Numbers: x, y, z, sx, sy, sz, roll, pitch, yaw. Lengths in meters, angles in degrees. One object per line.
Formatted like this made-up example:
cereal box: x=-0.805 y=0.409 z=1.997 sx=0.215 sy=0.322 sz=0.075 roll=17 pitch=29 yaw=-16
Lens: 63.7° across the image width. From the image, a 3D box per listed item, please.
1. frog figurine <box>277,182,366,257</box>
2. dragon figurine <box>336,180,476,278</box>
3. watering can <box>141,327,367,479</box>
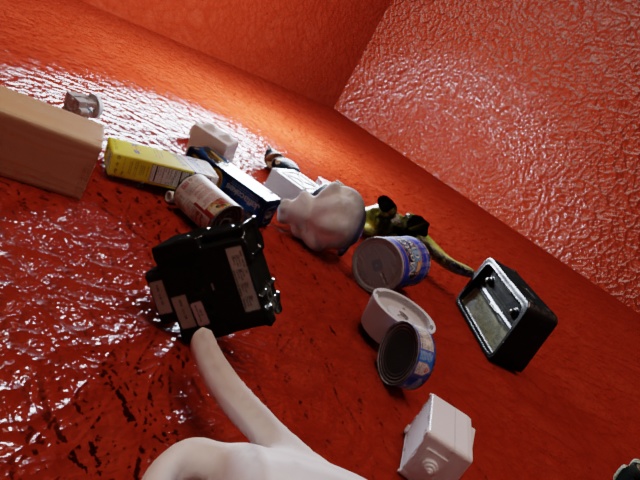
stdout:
frog figurine: x=0.003 y=-0.049 z=0.979 sx=0.159 sy=0.137 sz=0.123 roll=23 pitch=5 yaw=-14
dragon figurine: x=0.198 y=-0.026 z=1.270 sx=0.412 sy=0.121 sz=0.243 roll=34 pitch=10 yaw=9
watering can: x=-0.020 y=0.191 z=0.362 sx=0.223 sy=0.103 sz=0.354 roll=25 pitch=19 yaw=-16
